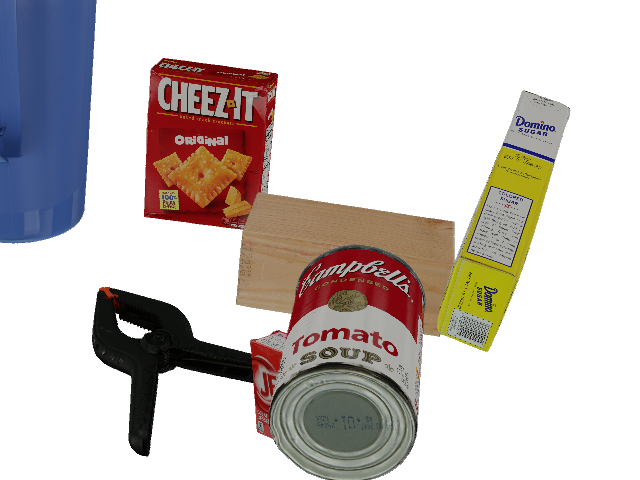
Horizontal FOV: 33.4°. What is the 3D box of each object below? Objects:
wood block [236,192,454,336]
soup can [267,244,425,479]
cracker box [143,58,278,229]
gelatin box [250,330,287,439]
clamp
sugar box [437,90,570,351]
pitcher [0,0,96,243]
[{"bbox_3d":[0.026,0.023,1.080,0.206,0.090,0.090,9,29,3],"label":"wood block"},{"bbox_3d":[0.015,0.057,0.510,0.068,0.068,0.102,0,30,8],"label":"soup can"},{"bbox_3d":[-0.151,-0.128,1.455,0.164,0.214,0.072,8,23,5],"label":"cracker box"},{"bbox_3d":[-0.012,0.110,0.751,0.030,0.073,0.089,-17,21,-39],"label":"gelatin box"},{"bbox_3d":[-0.138,0.103,0.989,0.164,0.036,0.210,-16,39,-29],"label":"clamp"},{"bbox_3d":[0.135,-0.017,0.773,0.048,0.176,0.093,22,-37,10],"label":"sugar box"},{"bbox_3d":[-0.237,-0.120,0.812,0.145,0.243,0.148,26,32,35],"label":"pitcher"}]
